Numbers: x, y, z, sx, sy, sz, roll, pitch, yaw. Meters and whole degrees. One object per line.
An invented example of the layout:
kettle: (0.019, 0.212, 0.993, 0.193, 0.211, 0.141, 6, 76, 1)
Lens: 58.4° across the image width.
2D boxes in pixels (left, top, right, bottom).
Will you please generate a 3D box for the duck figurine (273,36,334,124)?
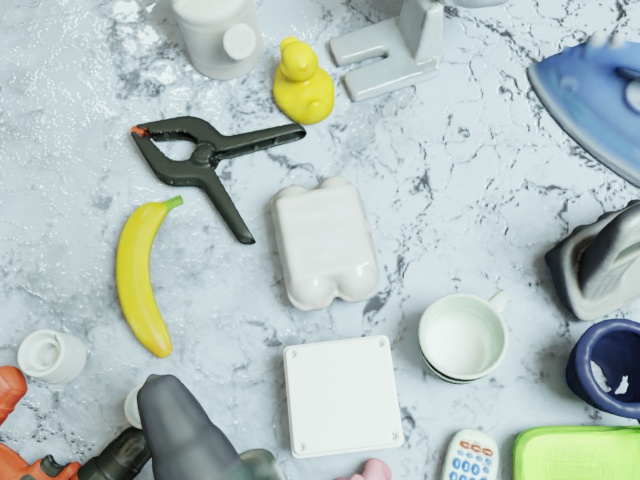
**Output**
duck figurine: (-0.022, -0.201, 0.704, 0.077, 0.086, 0.104, -21, 70, -5)

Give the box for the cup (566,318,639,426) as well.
cup: (0.289, 0.142, 0.560, 0.092, 0.095, 0.117, -23, 70, -6)

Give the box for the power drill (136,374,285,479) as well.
power drill: (-0.071, 0.228, 0.483, 0.075, 0.208, 0.229, -29, 71, -8)

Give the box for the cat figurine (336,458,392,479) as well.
cat figurine: (0.063, 0.263, 0.512, 0.067, 0.118, 0.127, -32, 72, -9)

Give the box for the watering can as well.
watering can: (-0.123, -0.285, 0.681, 0.172, 0.194, 0.101, 39, 76, 15)

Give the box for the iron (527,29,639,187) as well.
iron: (0.362, -0.165, 0.645, 0.258, 0.141, 0.119, 38, 76, 15)

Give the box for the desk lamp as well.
desk lamp: (0.118, -0.280, 0.659, 0.203, 0.213, 0.118, -20, 70, -5)

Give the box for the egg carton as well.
egg carton: (0.006, 0.002, 0.637, 0.107, 0.069, 0.150, -13, 70, -2)

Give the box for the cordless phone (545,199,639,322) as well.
cordless phone: (0.314, 0.001, 0.562, 0.147, 0.185, 0.094, -28, 71, -8)
